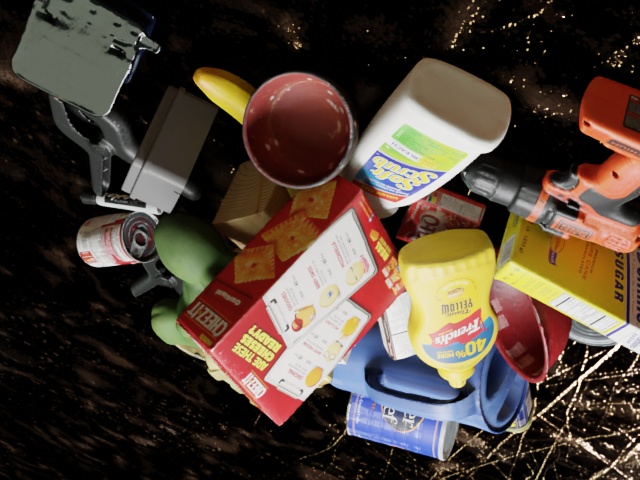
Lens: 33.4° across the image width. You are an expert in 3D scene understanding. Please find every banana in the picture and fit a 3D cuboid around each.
[{"bbox_3d":[-0.055,-0.106,1.079,0.037,0.069,0.197,-26,115,26],"label":"banana"}]

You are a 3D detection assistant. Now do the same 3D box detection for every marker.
[{"bbox_3d":[-0.254,-0.049,1.357,0.121,0.020,0.020,8,148,24],"label":"marker"}]

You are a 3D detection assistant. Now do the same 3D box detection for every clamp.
[{"bbox_3d":[-0.233,-0.112,1.222,0.165,0.036,0.210,7,147,26],"label":"clamp"},{"bbox_3d":[-0.215,0.046,1.466,0.120,0.039,0.171,8,143,9],"label":"clamp"}]

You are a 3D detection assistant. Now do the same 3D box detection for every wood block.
[{"bbox_3d":[-0.007,0.001,1.198,0.090,0.090,0.206,-12,136,45],"label":"wood block"}]

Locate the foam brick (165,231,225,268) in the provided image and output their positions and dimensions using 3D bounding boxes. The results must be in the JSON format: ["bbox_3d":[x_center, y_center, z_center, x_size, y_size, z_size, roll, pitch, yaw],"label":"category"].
[{"bbox_3d":[-0.158,0.013,1.360,0.053,0.051,0.078,26,151,-5],"label":"foam brick"}]

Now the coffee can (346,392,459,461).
[{"bbox_3d":[0.119,0.240,1.491,0.140,0.102,0.103,12,149,18],"label":"coffee can"}]

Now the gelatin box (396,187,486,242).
[{"bbox_3d":[0.127,-0.019,1.135,0.073,0.030,0.089,22,150,1],"label":"gelatin box"}]

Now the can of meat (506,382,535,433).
[{"bbox_3d":[0.227,0.203,1.404,0.102,0.057,0.084,9,145,23],"label":"can of meat"}]

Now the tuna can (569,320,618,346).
[{"bbox_3d":[0.300,0.082,1.177,0.086,0.033,0.086,17,150,10],"label":"tuna can"}]

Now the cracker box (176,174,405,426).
[{"bbox_3d":[-0.020,0.058,1.075,0.072,0.213,0.164,34,165,41],"label":"cracker box"}]

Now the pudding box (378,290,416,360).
[{"bbox_3d":[0.120,0.075,1.185,0.113,0.039,0.090,-19,120,-9],"label":"pudding box"}]

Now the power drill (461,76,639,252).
[{"bbox_3d":[0.235,-0.067,0.957,0.184,0.057,0.188,20,153,-2],"label":"power drill"}]

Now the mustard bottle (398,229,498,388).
[{"bbox_3d":[0.140,0.082,1.130,0.096,0.058,0.191,-14,126,-5],"label":"mustard bottle"}]

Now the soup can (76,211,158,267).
[{"bbox_3d":[-0.262,-0.001,1.393,0.102,0.068,0.068,-6,140,42],"label":"soup can"}]

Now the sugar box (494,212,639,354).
[{"bbox_3d":[0.265,0.032,1.061,0.176,0.093,0.048,25,150,-6],"label":"sugar box"}]

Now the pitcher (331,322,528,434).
[{"bbox_3d":[0.119,0.153,1.304,0.243,0.145,0.149,7,160,35],"label":"pitcher"}]

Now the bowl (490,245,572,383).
[{"bbox_3d":[0.221,0.068,1.138,0.055,0.162,0.162,-21,151,-12],"label":"bowl"}]

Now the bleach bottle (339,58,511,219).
[{"bbox_3d":[0.084,-0.077,1.038,0.102,0.068,0.251,26,153,-6],"label":"bleach bottle"}]
